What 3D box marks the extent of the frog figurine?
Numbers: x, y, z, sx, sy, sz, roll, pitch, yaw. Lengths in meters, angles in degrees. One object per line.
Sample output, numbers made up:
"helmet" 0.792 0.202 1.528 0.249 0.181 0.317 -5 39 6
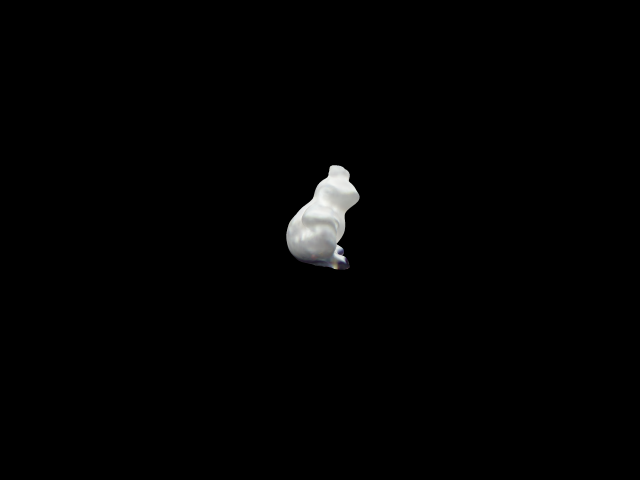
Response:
"frog figurine" 0.003 -0.043 0.850 0.122 0.158 0.139 3 13 12
